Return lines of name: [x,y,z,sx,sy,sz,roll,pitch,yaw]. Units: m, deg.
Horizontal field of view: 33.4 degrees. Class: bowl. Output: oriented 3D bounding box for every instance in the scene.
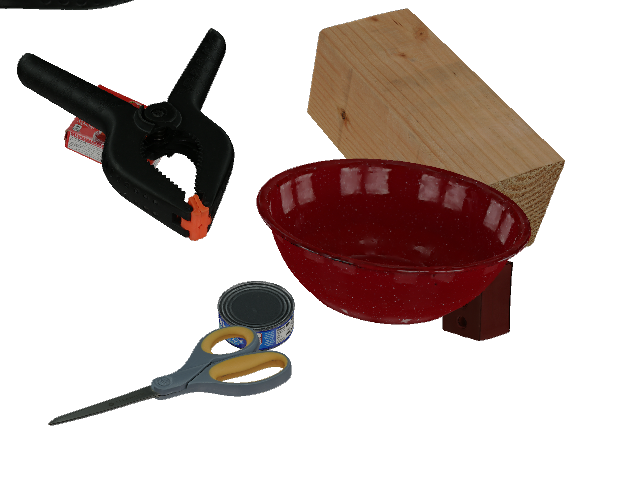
bowl: [0.041,0.005,0.637,0.162,0.055,0.162,4,25,-2]

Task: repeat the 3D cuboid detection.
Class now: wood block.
wood block: [0.082,-0.082,0.837,0.090,0.091,0.206,-19,52,-26]

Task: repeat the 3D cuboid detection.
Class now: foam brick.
foam brick: [0.162,0.058,1.107,0.051,0.078,0.053,-14,20,-42]

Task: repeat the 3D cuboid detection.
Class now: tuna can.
tuna can: [-0.072,0.084,1.191,0.086,0.034,0.086,1,36,-1]

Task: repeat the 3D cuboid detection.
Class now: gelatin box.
gelatin box: [-0.193,-0.105,1.039,0.089,0.073,0.030,25,-41,-2]

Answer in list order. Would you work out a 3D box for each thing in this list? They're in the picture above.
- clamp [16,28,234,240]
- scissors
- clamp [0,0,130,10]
clamp: [-0.113,-0.086,0.788,0.164,0.210,0.036,-19,-37,-24]
scissors: [-0.126,0.110,0.895,0.201,0.016,0.096,-6,31,-11]
clamp: [-0.108,-0.158,0.599,0.171,0.039,0.120,-10,24,-25]
